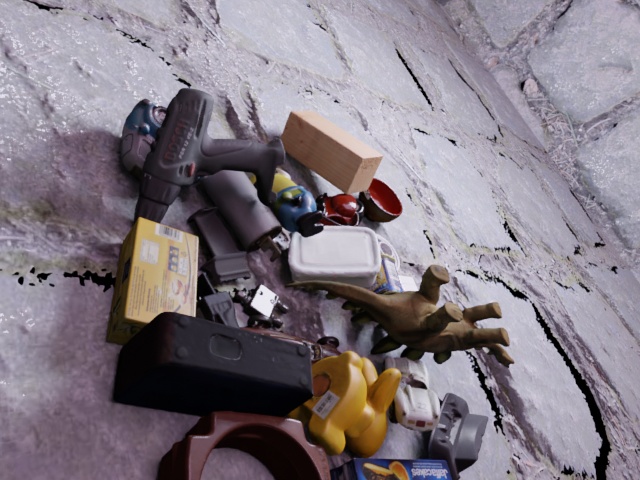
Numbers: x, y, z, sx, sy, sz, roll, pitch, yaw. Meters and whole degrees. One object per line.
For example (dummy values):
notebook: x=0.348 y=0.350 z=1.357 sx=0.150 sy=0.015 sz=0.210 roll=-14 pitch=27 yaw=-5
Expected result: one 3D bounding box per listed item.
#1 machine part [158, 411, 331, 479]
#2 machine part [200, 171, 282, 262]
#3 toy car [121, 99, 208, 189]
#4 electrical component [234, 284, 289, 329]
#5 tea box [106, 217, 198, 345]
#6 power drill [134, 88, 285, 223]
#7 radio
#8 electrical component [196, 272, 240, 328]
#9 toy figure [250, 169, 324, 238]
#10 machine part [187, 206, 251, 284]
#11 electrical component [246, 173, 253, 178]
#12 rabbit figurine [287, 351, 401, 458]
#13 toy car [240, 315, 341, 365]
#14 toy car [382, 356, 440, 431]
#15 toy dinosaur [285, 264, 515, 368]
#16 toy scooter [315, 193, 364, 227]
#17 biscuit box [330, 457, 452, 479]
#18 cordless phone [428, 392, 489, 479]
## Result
machine part: x=-0.084 y=0.314 z=0.629 sx=0.201 sy=0.087 sz=0.201 roll=19 pitch=42 yaw=-34
machine part: x=-0.142 y=-0.067 z=0.946 sx=0.079 sy=0.079 sz=0.243 roll=-20 pitch=70 yaw=-52
toy car: x=-0.269 y=-0.138 z=0.881 sx=0.161 sy=0.109 sz=0.103 roll=49 pitch=56 yaw=-15
electrical component: x=-0.095 y=0.102 z=0.878 sx=0.094 sy=0.021 sz=0.063 roll=37 pitch=36 yaw=-11
tea box: x=-0.226 y=0.063 z=0.742 sx=0.098 sy=0.068 sz=0.170 roll=22 pitch=43 yaw=-29
power drill: x=-0.169 y=-0.106 z=0.844 sx=0.207 sy=0.231 sz=0.086 roll=11 pitch=8 yaw=-20
radio: x=-0.127 y=0.169 z=0.685 sx=0.229 sy=0.131 sz=0.073 roll=20 pitch=45 yaw=-32
electrical component: x=-0.158 y=0.105 z=0.765 sx=0.048 sy=0.075 sz=0.119 roll=-14 pitch=70 yaw=-52
toy figure: x=-0.067 y=-0.071 z=0.983 sx=0.089 sy=0.082 sz=0.180 roll=-6 pitch=37 yaw=-35
machine part: x=-0.169 y=0.008 z=0.882 sx=0.084 sy=0.039 sz=0.139 roll=-9 pitch=64 yaw=-44
electrical component: x=-0.151 y=-0.144 z=1.041 sx=0.102 sy=0.045 sz=0.078 roll=-14 pitch=65 yaw=-51
rabbit figurine: x=0.045 y=0.248 z=0.799 sx=0.162 sy=0.122 sz=0.173 roll=-52 pitch=124 yaw=-26
toy car: x=-0.036 y=0.176 z=0.843 sx=0.202 sy=0.053 sz=0.089 roll=25 pitch=44 yaw=-29
toy car: x=0.146 y=0.244 z=0.884 sx=0.074 sy=0.056 sz=0.202 roll=8 pitch=16 yaw=-2
toy dinosaur: x=0.169 y=0.143 z=0.956 sx=0.471 sy=0.198 sz=0.105 roll=30 pitch=39 yaw=-23
toy scooter: x=0.024 y=-0.038 z=1.095 sx=0.135 sy=0.075 sz=0.184 roll=19 pitch=41 yaw=-17
biscuit box: x=0.113 y=0.365 z=0.802 sx=0.202 sy=0.059 sz=0.063 roll=18 pitch=44 yaw=-35
cordless phone: x=0.188 y=0.309 z=0.936 sx=0.184 sy=0.088 sz=0.146 roll=38 pitch=36 yaw=7
